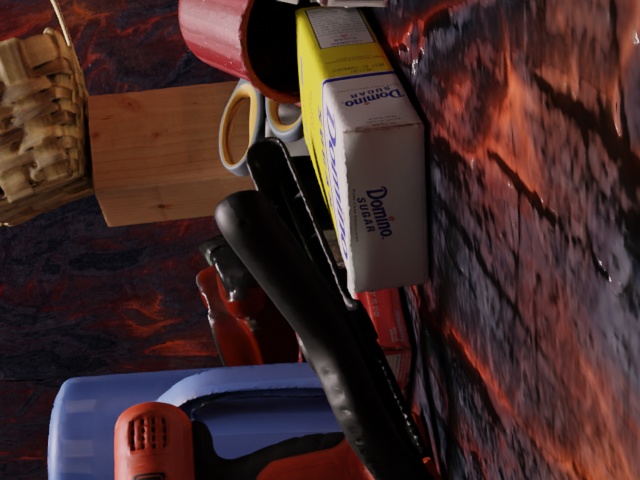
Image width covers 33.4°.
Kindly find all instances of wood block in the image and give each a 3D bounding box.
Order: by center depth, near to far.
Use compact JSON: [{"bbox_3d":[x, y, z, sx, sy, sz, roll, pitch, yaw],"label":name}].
[{"bbox_3d":[-0.091,-0.077,0.931,0.206,0.090,0.091,-7,-20,-5],"label":"wood block"}]

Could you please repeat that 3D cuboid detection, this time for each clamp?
[{"bbox_3d":[0.007,0.042,0.560,0.036,0.210,0.164,-25,19,9],"label":"clamp"}]

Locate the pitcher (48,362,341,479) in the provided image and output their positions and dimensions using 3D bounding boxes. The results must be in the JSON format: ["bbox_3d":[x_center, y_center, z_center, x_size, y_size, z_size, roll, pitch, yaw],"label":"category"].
[{"bbox_3d":[-0.069,0.147,0.776,0.242,0.149,0.145,0,8,-3],"label":"pitcher"}]

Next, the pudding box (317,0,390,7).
[{"bbox_3d":[0.016,-0.168,0.488,0.039,0.090,0.113,-4,-9,-5],"label":"pudding box"}]

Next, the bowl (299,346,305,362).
[{"bbox_3d":[-0.003,0.049,0.981,0.055,0.162,0.162,-7,1,-5],"label":"bowl"}]

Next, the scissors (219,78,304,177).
[{"bbox_3d":[-0.033,-0.143,0.789,0.096,0.201,0.016,-6,-23,39],"label":"scissors"}]

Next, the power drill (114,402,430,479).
[{"bbox_3d":[-0.024,0.172,0.599,0.187,0.184,0.057,-5,-30,-4],"label":"power drill"}]

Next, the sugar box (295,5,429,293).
[{"bbox_3d":[0.019,-0.057,0.584,0.048,0.093,0.176,-7,31,-3],"label":"sugar box"}]

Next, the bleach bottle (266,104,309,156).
[{"bbox_3d":[-0.027,-0.191,0.880,0.068,0.251,0.102,-4,-24,-6],"label":"bleach bottle"}]

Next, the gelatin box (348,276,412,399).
[{"bbox_3d":[0.036,0.060,0.662,0.030,0.073,0.089,-6,-36,-4],"label":"gelatin box"}]

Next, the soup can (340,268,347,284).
[{"bbox_3d":[-0.006,0.001,0.857,0.068,0.068,0.102,0,33,-8],"label":"soup can"}]

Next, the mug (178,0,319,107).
[{"bbox_3d":[-0.032,-0.134,0.684,0.082,0.093,0.117,28,-22,44],"label":"mug"}]
